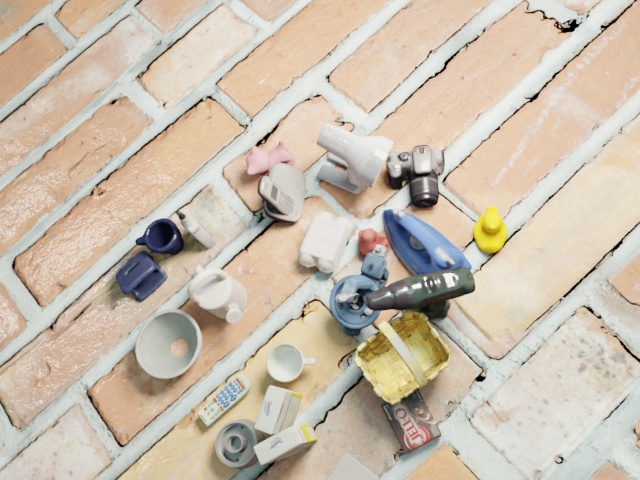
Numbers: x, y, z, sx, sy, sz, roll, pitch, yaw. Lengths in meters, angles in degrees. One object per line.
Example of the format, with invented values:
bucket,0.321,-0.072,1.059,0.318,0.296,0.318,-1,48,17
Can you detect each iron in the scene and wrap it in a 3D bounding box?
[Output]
iron,0.226,-0.004,1.317,0.119,0.142,0.257,-42,68,-4

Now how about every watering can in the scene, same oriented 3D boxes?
watering can,-0.241,0.122,1.341,0.172,0.194,0.101,24,78,19

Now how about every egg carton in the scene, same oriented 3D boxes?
egg carton,0.013,0.005,1.397,0.107,0.069,0.150,17,75,17

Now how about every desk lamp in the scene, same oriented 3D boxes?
desk lamp,0.079,-0.192,1.374,0.202,0.214,0.118,24,77,18

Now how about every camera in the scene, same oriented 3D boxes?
camera,0.234,-0.152,1.389,0.143,0.101,0.137,-5,70,10

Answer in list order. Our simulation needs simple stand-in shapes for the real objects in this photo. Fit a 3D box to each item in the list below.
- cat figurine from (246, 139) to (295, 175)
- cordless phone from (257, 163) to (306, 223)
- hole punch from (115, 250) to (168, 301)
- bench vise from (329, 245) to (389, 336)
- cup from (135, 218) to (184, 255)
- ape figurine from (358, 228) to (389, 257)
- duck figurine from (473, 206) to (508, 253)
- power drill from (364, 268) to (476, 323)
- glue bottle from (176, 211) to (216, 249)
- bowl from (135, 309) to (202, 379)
cat figurine,-0.138,-0.212,1.477,0.128,0.118,0.067,-37,68,-3
cordless phone,-0.101,-0.134,1.406,0.094,0.185,0.147,1,71,12
hole punch,-0.465,0.086,1.456,0.109,0.091,0.101,-43,68,-5
bench vise,0.081,0.097,1.269,0.121,0.220,0.207,4,72,13
cup,-0.402,0.005,1.469,0.117,0.095,0.091,-14,69,7
ape figurine,0.120,0.000,1.364,0.076,0.092,0.077,-43,68,-5
duck figurine,0.395,-0.028,1.320,0.077,0.086,0.104,3,72,13
power drill,0.218,0.127,1.237,0.229,0.209,0.075,-18,68,5
glue bottle,-0.316,-0.036,1.423,0.037,0.173,0.078,-42,68,-4
bowl,-0.353,0.255,1.383,0.167,0.075,0.167,-4,70,11
